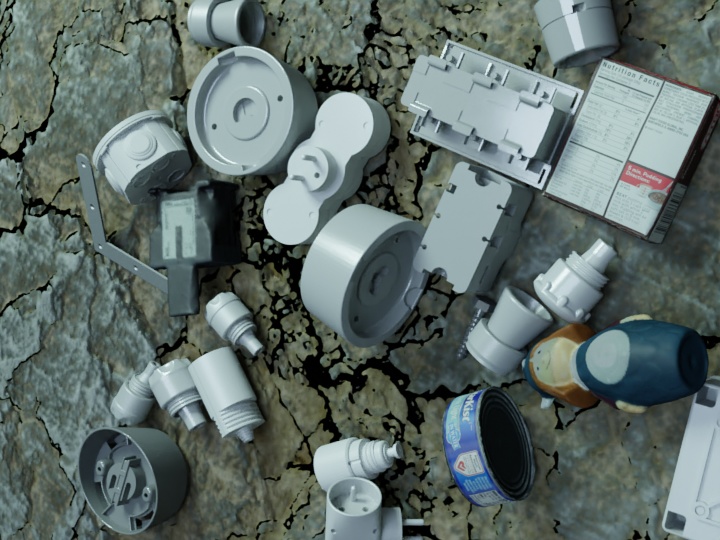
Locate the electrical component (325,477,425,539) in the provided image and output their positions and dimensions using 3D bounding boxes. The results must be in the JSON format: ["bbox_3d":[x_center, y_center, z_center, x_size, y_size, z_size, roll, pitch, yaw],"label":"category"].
[{"bbox_3d":[0.012,0.209,0.862,0.079,0.043,0.077,1,122,-4],"label":"electrical component"}]

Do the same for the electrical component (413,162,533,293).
[{"bbox_3d":[0.089,-0.031,0.825,0.050,0.056,0.089,29,102,26],"label":"electrical component"}]

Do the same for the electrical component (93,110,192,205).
[{"bbox_3d":[-0.195,-0.101,0.971,0.080,0.080,0.051,-44,74,21],"label":"electrical component"}]

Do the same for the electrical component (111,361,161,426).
[{"bbox_3d":[-0.204,0.112,0.995,0.035,0.035,0.061,37,103,25],"label":"electrical component"}]

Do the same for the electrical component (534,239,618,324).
[{"bbox_3d":[0.163,0.006,0.791,0.048,0.048,0.062,44,102,22],"label":"electrical component"}]

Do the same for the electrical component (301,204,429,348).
[{"bbox_3d":[0.000,0.000,0.848,0.060,0.108,0.108,28,102,33],"label":"electrical component"}]

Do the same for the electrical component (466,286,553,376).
[{"bbox_3d":[0.113,0.046,0.817,0.045,0.045,0.055,43,109,23],"label":"electrical component"}]

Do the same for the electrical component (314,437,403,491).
[{"bbox_3d":[-0.001,0.156,0.879,0.078,0.040,0.040,-20,79,27],"label":"electrical component"}]

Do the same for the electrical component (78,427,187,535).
[{"bbox_3d":[-0.208,0.189,0.979,0.099,0.064,0.099,-1,88,29],"label":"electrical component"}]

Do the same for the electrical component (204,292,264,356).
[{"bbox_3d":[-0.107,0.050,0.944,0.061,0.035,0.035,47,110,19],"label":"electrical component"}]

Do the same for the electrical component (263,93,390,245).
[{"bbox_3d":[-0.035,-0.082,0.882,0.052,0.074,0.138,37,106,19],"label":"electrical component"}]

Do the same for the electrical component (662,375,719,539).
[{"bbox_3d":[0.271,0.137,0.720,0.109,0.056,0.108,15,96,28],"label":"electrical component"}]

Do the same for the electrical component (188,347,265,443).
[{"bbox_3d":[-0.114,0.113,0.941,0.043,0.043,0.081,-35,73,24],"label":"electrical component"}]

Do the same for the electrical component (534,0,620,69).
[{"bbox_3d":[0.161,-0.179,0.791,0.055,0.055,0.047,-16,84,28],"label":"electrical component"}]

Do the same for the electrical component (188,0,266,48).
[{"bbox_3d":[-0.118,-0.219,0.951,0.055,0.045,0.045,9,93,29],"label":"electrical component"}]

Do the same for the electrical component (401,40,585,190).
[{"bbox_3d":[0.098,-0.121,0.819,0.121,0.063,0.078,27,102,27],"label":"electrical component"}]

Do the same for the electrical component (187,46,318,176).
[{"bbox_3d":[-0.087,-0.132,0.922,0.108,0.060,0.108,-1,89,29],"label":"electrical component"}]

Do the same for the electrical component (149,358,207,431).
[{"bbox_3d":[-0.159,0.114,0.966,0.043,0.043,0.062,-38,73,23],"label":"electrical component"}]
